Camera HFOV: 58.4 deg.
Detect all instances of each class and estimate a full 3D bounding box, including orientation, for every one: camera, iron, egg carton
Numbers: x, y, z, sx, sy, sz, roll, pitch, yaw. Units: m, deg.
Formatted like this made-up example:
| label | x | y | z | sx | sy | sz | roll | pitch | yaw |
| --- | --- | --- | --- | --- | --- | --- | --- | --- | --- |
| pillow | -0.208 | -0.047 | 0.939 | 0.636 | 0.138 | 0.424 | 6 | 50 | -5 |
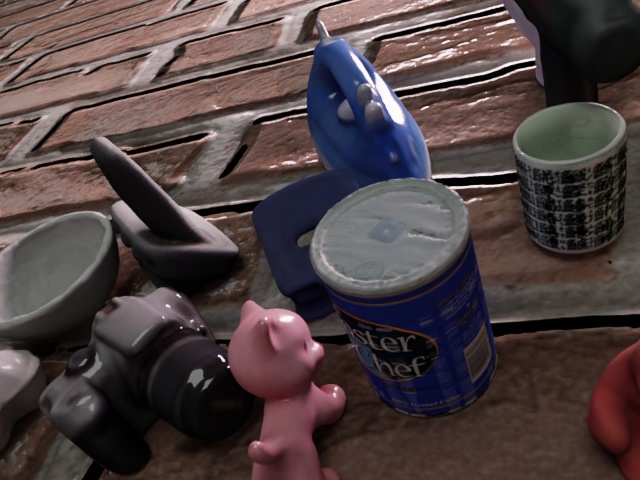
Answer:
| label | x | y | z | sx | sy | sz | roll | pitch | yaw |
| --- | --- | --- | --- | --- | --- | --- | --- | --- | --- |
| camera | -0.130 | 0.111 | 0.452 | 0.136 | 0.101 | 0.143 | 17 | 54 | 39 |
| iron | 0.046 | -0.137 | 0.612 | 0.118 | 0.142 | 0.257 | -24 | 39 | 0 |
| egg carton | -0.328 | 0.161 | 0.521 | 0.107 | 0.070 | 0.150 | 7 | 48 | 33 |

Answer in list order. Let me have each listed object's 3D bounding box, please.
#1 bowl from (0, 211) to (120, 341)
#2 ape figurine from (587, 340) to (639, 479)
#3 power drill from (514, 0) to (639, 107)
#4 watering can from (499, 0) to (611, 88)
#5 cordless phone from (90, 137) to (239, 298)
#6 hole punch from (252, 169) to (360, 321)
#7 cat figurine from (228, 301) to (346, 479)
| label | x | y | z | sx | sy | sz | roll | pitch | yaw |
| --- | --- | --- | --- | --- | --- | --- | --- | --- | --- |
| bowl | -0.282 | 0.049 | 0.620 | 0.167 | 0.075 | 0.167 | -14 | 40 | 12 |
| ape figurine | 0.193 | 0.085 | 0.325 | 0.077 | 0.092 | 0.076 | -3 | 43 | 24 |
| power drill | 0.212 | -0.173 | 0.516 | 0.075 | 0.209 | 0.229 | -19 | 39 | 6 |
| watering can | 0.265 | -0.265 | 0.605 | 0.172 | 0.194 | 0.101 | -4 | 43 | 23 |
| cordless phone | -0.173 | -0.039 | 0.577 | 0.094 | 0.185 | 0.147 | -40 | 42 | -19 |
| hole punch | 0.005 | 0.002 | 0.516 | 0.108 | 0.091 | 0.101 | -25 | 39 | -1 |
| cat figurine | -0.030 | 0.104 | 0.396 | 0.067 | 0.118 | 0.128 | -12 | 40 | 15 |
